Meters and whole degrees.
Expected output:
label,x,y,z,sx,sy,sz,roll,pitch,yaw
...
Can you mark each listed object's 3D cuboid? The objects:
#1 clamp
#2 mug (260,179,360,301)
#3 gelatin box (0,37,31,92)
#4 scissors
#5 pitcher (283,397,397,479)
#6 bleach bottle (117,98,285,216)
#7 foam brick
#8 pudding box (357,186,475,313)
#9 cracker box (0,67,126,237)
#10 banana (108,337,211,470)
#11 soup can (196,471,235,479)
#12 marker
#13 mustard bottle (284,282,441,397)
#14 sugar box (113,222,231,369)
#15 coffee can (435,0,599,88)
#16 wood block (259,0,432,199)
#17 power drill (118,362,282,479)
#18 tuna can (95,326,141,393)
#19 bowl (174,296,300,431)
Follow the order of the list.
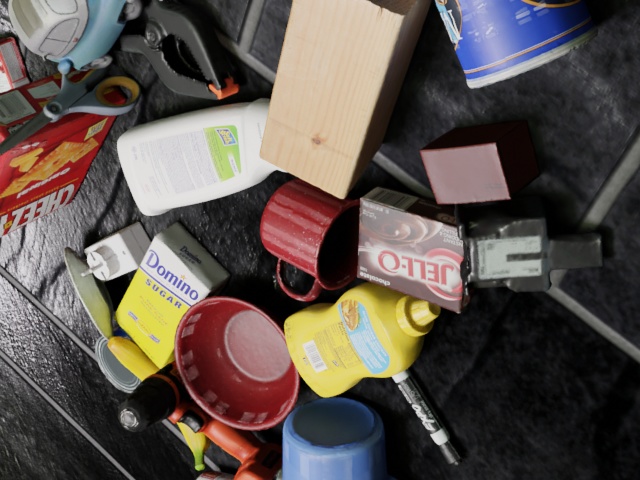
label,x,y,z,sx,sy,sz,roll,pitch,yaw
clamp,-0.159,-0.220,1.076,0.210,0.036,0.165,38,135,23
mug,-0.007,0.001,1.033,0.082,0.093,0.117,26,103,34
gelatin box,-0.386,-0.198,1.296,0.073,0.030,0.089,2,116,42
scissors,-0.259,-0.130,1.118,0.096,0.201,0.016,28,143,-6
pitcher,0.029,0.299,1.174,0.145,0.149,0.243,29,130,46
bleach bottle,-0.096,-0.086,1.086,0.251,0.068,0.102,-4,112,40
foam brick,0.135,-0.065,0.901,0.078,0.051,0.053,-2,115,42
pudding box,0.091,0.007,0.989,0.114,0.039,0.090,20,126,28
cracker box,-0.330,-0.093,1.213,0.072,0.163,0.214,49,136,9
banana,-0.191,0.192,1.333,0.037,0.069,0.198,-36,94,9
soup can,-0.109,0.333,1.347,0.102,0.068,0.068,3,117,41
marker,0.110,0.179,1.095,0.020,0.020,0.121,-31,93,47
mustard bottle,0.048,0.093,1.068,0.192,0.058,0.096,-27,88,47
sugar box,-0.179,0.068,1.263,0.093,0.048,0.176,44,137,10
coffee can,0.131,-0.197,0.787,0.103,0.102,0.140,-14,105,45
wood block,0.021,-0.146,0.893,0.091,0.090,0.206,27,140,8
power drill,-0.133,0.223,1.235,0.187,0.184,0.057,43,110,4
tuna can,-0.251,0.154,1.388,0.086,0.033,0.086,21,127,31
bowl,-0.082,0.129,1.194,0.162,0.055,0.162,10,113,25
